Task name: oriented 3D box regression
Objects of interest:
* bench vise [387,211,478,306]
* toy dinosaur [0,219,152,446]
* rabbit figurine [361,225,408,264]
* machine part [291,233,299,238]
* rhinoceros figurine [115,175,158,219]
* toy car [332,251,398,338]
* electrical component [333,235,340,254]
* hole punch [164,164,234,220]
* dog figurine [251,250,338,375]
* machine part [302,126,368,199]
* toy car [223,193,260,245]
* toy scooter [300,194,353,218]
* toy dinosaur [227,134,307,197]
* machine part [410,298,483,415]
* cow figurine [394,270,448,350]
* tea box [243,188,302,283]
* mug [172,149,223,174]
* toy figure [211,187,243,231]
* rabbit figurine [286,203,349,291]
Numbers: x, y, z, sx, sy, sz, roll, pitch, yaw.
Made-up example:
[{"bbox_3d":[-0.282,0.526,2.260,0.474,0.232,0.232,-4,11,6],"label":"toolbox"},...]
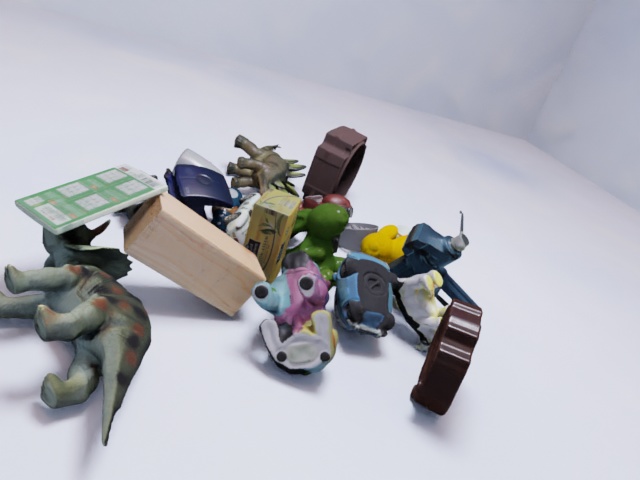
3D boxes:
[{"bbox_3d":[0.236,0.084,1.052,0.240,0.223,0.129,45,28,-10],"label":"bench vise"},{"bbox_3d":[-0.300,0.100,0.719,0.192,0.131,0.405,-11,45,-46],"label":"toy dinosaur"},{"bbox_3d":[0.169,0.021,1.187,0.173,0.121,0.162,12,22,-14],"label":"rabbit figurine"},{"bbox_3d":[-0.075,-0.013,1.149,0.139,0.084,0.039,-36,100,-50],"label":"machine part"},{"bbox_3d":[-0.348,-0.073,1.074,0.112,0.073,0.190,18,22,-30],"label":"rhinoceros figurine"},{"bbox_3d":[0.073,0.109,0.961,0.109,0.103,0.162,18,50,-20],"label":"toy car"},{"bbox_3d":[0.008,-0.004,1.155,0.045,0.102,0.078,6,19,-19],"label":"electrical component"},{"bbox_3d":[-0.246,-0.098,1.090,0.115,0.092,0.142,39,22,-47],"label":"hole punch"},{"bbox_3d":[-0.027,0.112,0.890,0.109,0.191,0.219,-16,-3,7],"label":"dog figurine"},{"bbox_3d":[0.043,-0.189,1.416,0.087,0.200,0.201,29,27,12],"label":"machine part"},{"bbox_3d":[-0.149,-0.039,1.120,0.056,0.073,0.202,-12,22,15],"label":"toy car"},{"bbox_3d":[0.006,-0.068,1.270,0.184,0.075,0.135,-2,10,-22],"label":"toy scooter"},{"bbox_3d":[-0.142,-0.191,1.420,0.198,0.105,0.472,18,26,-19],"label":"toy dinosaur"},{"bbox_3d":[0.200,0.179,0.843,0.056,0.179,0.179,23,26,11],"label":"machine part"},{"bbox_3d":[0.190,0.143,0.979,0.098,0.167,0.068,-15,5,37],"label":"cow figurine"},{"bbox_3d":[-0.095,0.002,0.980,0.068,0.169,0.098,21,27,3],"label":"tea box"},{"bbox_3d":[-0.285,-0.153,1.259,0.107,0.080,0.109,26,19,-6],"label":"mug"},{"bbox_3d":[-0.207,-0.068,1.176,0.064,0.057,0.154,-17,25,11],"label":"toy figure"},{"bbox_3d":[-0.002,-0.003,1.054,0.159,0.170,0.121,33,28,25],"label":"rabbit figurine"}]
